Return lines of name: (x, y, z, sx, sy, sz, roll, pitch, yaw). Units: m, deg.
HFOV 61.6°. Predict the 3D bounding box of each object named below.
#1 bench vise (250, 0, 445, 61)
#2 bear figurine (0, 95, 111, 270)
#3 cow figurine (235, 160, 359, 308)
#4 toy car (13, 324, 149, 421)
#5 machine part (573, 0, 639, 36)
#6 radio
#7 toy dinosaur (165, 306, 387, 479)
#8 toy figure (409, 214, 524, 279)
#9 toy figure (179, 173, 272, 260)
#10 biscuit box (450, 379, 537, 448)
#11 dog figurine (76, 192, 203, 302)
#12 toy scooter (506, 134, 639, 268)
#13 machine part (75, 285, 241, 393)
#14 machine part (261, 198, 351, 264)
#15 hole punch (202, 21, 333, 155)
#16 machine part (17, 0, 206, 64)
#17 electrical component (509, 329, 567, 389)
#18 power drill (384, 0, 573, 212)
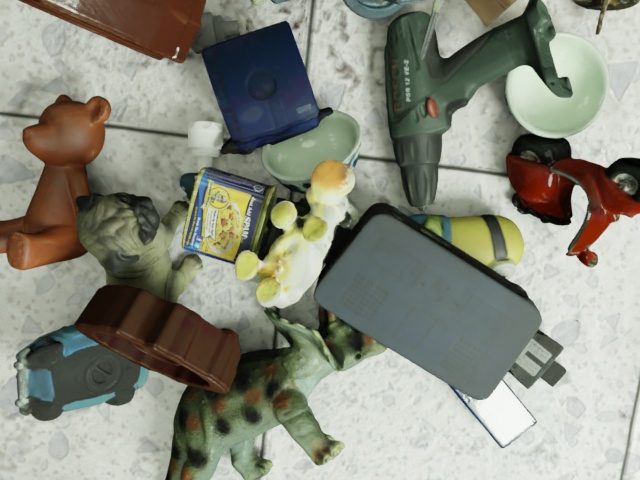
bench vise: (0.040, -0.288, 0.569, 0.224, 0.241, 0.128, -16, 131, -25)
bear figurine: (-0.316, -0.075, 0.626, 0.120, 0.132, 0.195, 15, 105, 29)
cow figurine: (-0.010, -0.003, 0.583, 0.068, 0.098, 0.167, 38, 92, 26)
toy car: (-0.297, 0.149, 0.658, 0.103, 0.161, 0.109, 10, 103, 42)
machine part: (0.356, -0.367, 0.632, 0.079, 0.079, 0.243, 9, 96, -2)
radio: (0.120, 0.065, 0.606, 0.229, 0.073, 0.131, 31, 106, -4)
toy dinosaur: (-0.098, 0.209, 0.672, 0.405, 0.131, 0.192, -28, 78, 10)
toy figure: (0.162, 0.005, 0.667, 0.180, 0.082, 0.089, 9, 98, 0)
toy figure: (-0.108, -0.030, 0.668, 0.154, 0.058, 0.064, 46, 117, -8)
biscuit box: (0.187, 0.167, 0.694, 0.059, 0.063, 0.202, -39, 95, 4)
dog figurine: (-0.214, 0.029, 0.607, 0.121, 0.190, 0.172, -11, 98, 0)
toy scooter: (0.295, -0.045, 0.636, 0.075, 0.184, 0.135, -16, 121, -30)
machine part: (-0.173, 0.108, 0.589, 0.179, 0.179, 0.056, 23, 64, -4)
machine part: (-0.001, -0.002, 0.655, 0.139, 0.039, 0.084, 17, 84, -31)
hole punch: (-0.066, -0.175, 0.619, 0.142, 0.092, 0.116, -19, 72, -3)
machine part: (-0.240, -0.262, 0.554, 0.201, 0.201, 0.087, 33, 106, 40)
electrical component: (0.275, 0.153, 0.702, 0.119, 0.048, 0.075, 42, 95, -3)
power drill: (0.172, -0.164, 0.616, 0.207, 0.086, 0.232, -14, 88, 42)
